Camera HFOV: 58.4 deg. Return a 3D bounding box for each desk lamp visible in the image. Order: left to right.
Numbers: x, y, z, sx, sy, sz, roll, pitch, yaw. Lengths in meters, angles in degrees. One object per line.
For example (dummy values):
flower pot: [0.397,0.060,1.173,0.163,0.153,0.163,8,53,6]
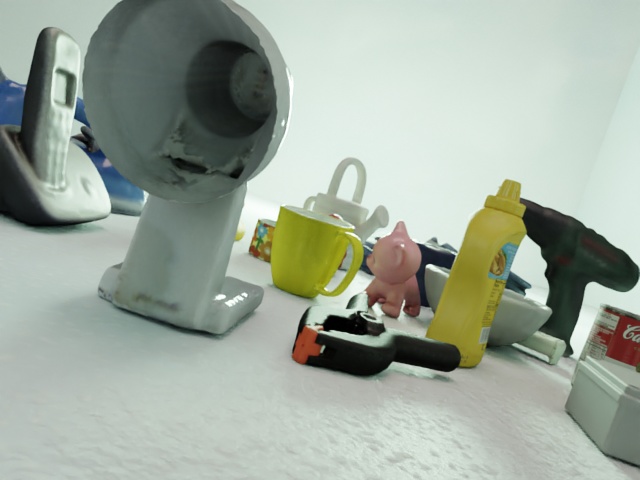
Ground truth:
desk lamp: [-0.082,-0.049,0.408,0.118,0.213,0.203,19,5,5]

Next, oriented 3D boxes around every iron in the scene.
iron: [-0.329,-0.125,0.757,0.259,0.141,0.118,14,7,-43]

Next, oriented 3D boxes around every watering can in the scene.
watering can: [0.043,-0.050,1.018,0.172,0.194,0.101,20,5,16]

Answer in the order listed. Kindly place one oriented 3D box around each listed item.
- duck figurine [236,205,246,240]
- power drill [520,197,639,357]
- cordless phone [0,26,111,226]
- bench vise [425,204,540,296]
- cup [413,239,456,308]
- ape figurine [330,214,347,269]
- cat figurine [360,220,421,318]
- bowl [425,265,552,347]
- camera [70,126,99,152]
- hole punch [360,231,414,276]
duck figurine: [-0.150,-0.051,0.932,0.078,0.086,0.104,18,5,-12]
power drill: [0.363,0.063,0.885,0.229,0.208,0.075,18,5,-3]
cordless phone: [-0.258,-0.109,0.584,0.094,0.185,0.147,19,5,2]
bench vise: [0.295,0.022,1.018,0.207,0.220,0.121,19,5,-1]
cup: [0.158,0.052,0.899,0.117,0.095,0.092,22,6,34]
ape figurine: [0.008,0.003,0.894,0.077,0.092,0.076,20,5,17]
cat figurine: [0.100,0.035,0.733,0.067,0.118,0.128,21,5,28]
bowl: [0.205,0.093,0.741,0.167,0.075,0.167,19,5,-1]
camera: [-0.383,-0.135,0.907,0.137,0.101,0.142,14,6,-42]
hole punch: [0.124,0.024,1.106,0.101,0.091,0.108,14,7,-43]
